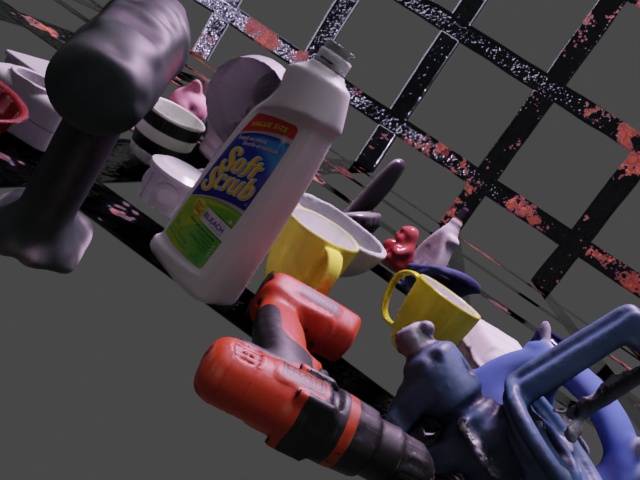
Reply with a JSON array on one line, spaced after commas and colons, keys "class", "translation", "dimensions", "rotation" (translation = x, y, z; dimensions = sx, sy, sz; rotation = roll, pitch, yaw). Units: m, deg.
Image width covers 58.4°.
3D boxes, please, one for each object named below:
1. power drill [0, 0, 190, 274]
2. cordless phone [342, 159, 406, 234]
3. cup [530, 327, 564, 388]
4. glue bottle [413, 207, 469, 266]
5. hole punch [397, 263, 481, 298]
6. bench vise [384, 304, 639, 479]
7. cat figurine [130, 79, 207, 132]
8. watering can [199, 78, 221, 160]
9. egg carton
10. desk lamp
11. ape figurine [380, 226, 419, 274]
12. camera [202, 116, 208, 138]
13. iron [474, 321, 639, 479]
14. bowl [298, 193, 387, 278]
[{"class": "power drill", "translation": [-0.166, -0.090, 0.428], "dimensions": [0.076, 0.208, 0.229], "rotation": [29, 14, -20]}, {"class": "cordless phone", "translation": [0.073, -0.068, 0.980], "dimensions": [0.094, 0.185, 0.148], "rotation": [36, 13, 10]}, {"class": "cup", "translation": [0.352, 0.201, 0.882], "dimensions": [0.091, 0.095, 0.118], "rotation": [35, 13, 4]}, {"class": "glue bottle", "translation": [0.238, 0.009, 1.125], "dimensions": [0.037, 0.173, 0.078], "rotation": [24, 16, -36]}, {"class": "hole punch", "translation": [0.201, 0.076, 0.979], "dimensions": [0.109, 0.091, 0.101], "rotation": [26, 15, -30]}, {"class": "bench vise", "translation": [0.157, 0.120, 0.427], "dimensions": [0.207, 0.219, 0.121], "rotation": [34, 13, 3]}, {"class": "cat figurine", "translation": [-0.233, -0.210, 0.904], "dimensions": [0.128, 0.117, 0.067], "rotation": [25, 15, -34]}, {"class": "watering can", "translation": [-0.133, -0.223, 1.023], "dimensions": [0.173, 0.194, 0.100], "rotation": [29, 14, -21]}, {"class": "egg carton", "translation": [0.233, 0.167, 0.776], "dimensions": [0.107, 0.069, 0.150], "rotation": [31, 13, -11]}, {"class": "desk lamp", "translation": [-0.093, -0.148, 0.802], "dimensions": [0.118, 0.213, 0.203], "rotation": [35, 13, 5]}, {"class": "ape figurine", "translation": [0.153, 0.013, 1.088], "dimensions": [0.076, 0.092, 0.078], "rotation": [36, 13, 9]}, {"class": "camera", "translation": [-0.175, -0.245, 1.207], "dimensions": [0.144, 0.100, 0.136], "rotation": [25, 16, -34]}, {"class": "iron", "translation": [0.229, 0.188, 0.527], "dimensions": [0.119, 0.141, 0.257], "rotation": [28, 14, -23]}, {"class": "bowl", "translation": [0.007, 0.003, 0.811], "dimensions": [0.167, 0.074, 0.167], "rotation": [32, 13, -8]}]
